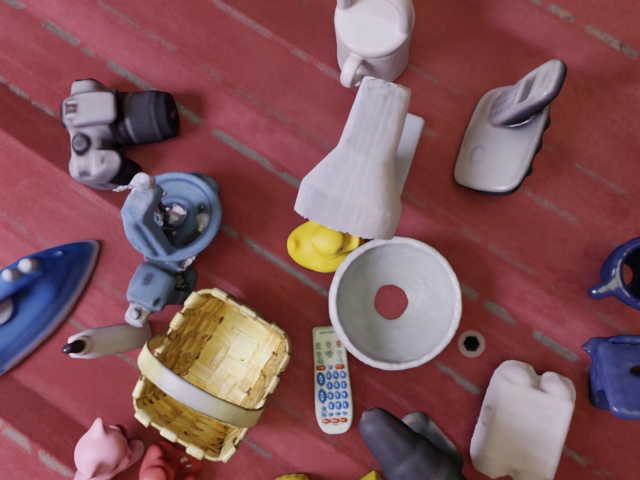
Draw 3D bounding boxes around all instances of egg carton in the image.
[{"bbox_3d":[0.254,0.233,0.723,0.107,0.069,0.150,17,86,5],"label":"egg carton"}]

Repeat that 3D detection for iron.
[{"bbox_3d":[-0.414,0.081,0.741,0.258,0.141,0.118,-42,84,-1],"label":"iron"}]

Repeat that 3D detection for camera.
[{"bbox_3d":[-0.266,-0.150,0.773,0.136,0.101,0.143,-5,84,3],"label":"camera"}]

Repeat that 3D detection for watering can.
[{"bbox_3d":[0.069,-0.280,0.718,0.101,0.194,0.173,4,85,4],"label":"watering can"}]

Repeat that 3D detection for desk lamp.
[{"bbox_3d":[0.056,-0.096,0.692,0.118,0.213,0.203,18,86,5],"label":"desk lamp"}]

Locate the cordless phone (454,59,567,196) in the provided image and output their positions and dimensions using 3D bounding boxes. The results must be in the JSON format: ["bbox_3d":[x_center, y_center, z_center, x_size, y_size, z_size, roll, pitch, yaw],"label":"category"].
[{"bbox_3d":[0.235,-0.134,0.699,0.094,0.185,0.148,18,86,5],"label":"cordless phone"}]

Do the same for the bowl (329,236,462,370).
[{"bbox_3d":[0.096,0.080,0.744,0.167,0.075,0.167,0,85,4],"label":"bowl"}]

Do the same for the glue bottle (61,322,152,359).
[{"bbox_3d":[-0.274,0.127,0.713,0.078,0.173,0.037,-12,84,3],"label":"glue bottle"}]

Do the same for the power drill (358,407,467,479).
[{"bbox_3d":[0.126,0.269,0.658,0.075,0.208,0.229,-43,84,-1],"label":"power drill"}]

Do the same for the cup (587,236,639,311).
[{"bbox_3d":[0.382,0.049,0.719,0.117,0.095,0.092,-21,84,2],"label":"cup"}]

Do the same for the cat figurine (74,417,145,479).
[{"bbox_3d":[-0.282,0.287,0.727,0.067,0.118,0.128,30,87,6],"label":"cat figurine"}]

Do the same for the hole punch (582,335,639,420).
[{"bbox_3d":[0.395,0.169,0.710,0.108,0.091,0.101,0,85,4],"label":"hole punch"}]

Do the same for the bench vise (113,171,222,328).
[{"bbox_3d":[-0.186,0.005,0.695,0.121,0.220,0.207,1,85,4],"label":"bench vise"}]

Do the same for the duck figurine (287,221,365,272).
[{"bbox_3d":[0.007,0.003,0.751,0.104,0.086,0.077,-4,85,3],"label":"duck figurine"}]

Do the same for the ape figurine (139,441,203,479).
[{"bbox_3d":[-0.201,0.300,0.733,0.076,0.092,0.078,-27,84,1],"label":"ape figurine"}]
